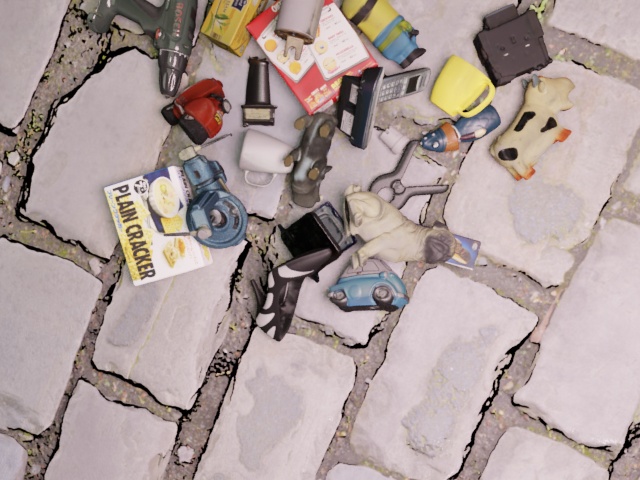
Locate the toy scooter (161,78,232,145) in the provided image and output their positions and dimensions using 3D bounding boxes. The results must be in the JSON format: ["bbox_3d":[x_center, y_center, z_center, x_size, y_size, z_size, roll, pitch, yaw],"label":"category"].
[{"bbox_3d":[-0.228,-0.262,1.058,0.135,0.184,0.075,-40,132,-12],"label":"toy scooter"}]

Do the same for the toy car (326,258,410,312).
[{"bbox_3d":[0.097,0.089,1.070,0.162,0.109,0.103,-3,71,18],"label":"toy car"}]

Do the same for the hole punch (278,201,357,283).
[{"bbox_3d":[-0.002,-0.003,1.082,0.116,0.092,0.142,-35,93,38],"label":"hole punch"}]

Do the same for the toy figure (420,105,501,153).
[{"bbox_3d":[0.269,-0.207,1.035,0.154,0.064,0.057,-25,106,7],"label":"toy figure"}]

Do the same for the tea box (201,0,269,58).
[{"bbox_3d":[-0.156,-0.455,1.045,0.068,0.098,0.169,29,96,3],"label":"tea box"}]

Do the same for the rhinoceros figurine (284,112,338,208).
[{"bbox_3d":[-0.018,-0.154,1.047,0.073,0.112,0.190,17,109,12],"label":"rhinoceros figurine"}]

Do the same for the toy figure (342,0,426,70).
[{"bbox_3d":[0.120,-0.405,1.017,0.082,0.089,0.180,-41,95,17],"label":"toy figure"}]

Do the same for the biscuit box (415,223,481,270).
[{"bbox_3d":[0.208,0.002,1.060,0.203,0.063,0.059,15,95,5],"label":"biscuit box"}]

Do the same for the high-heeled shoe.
[{"bbox_3d":[-0.046,0.112,1.051,0.249,0.086,0.145,-26,92,40],"label":"high-heeled shoe"}]

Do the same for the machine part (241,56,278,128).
[{"bbox_3d":[-0.124,-0.299,1.085,0.084,0.039,0.138,0,97,15],"label":"machine part"}]

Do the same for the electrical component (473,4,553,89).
[{"bbox_3d":[0.358,-0.368,1.014,0.115,0.058,0.134,-24,92,6],"label":"electrical component"}]

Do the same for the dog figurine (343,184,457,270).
[{"bbox_3d":[0.147,-0.030,0.996,0.191,0.121,0.172,-10,95,-7],"label":"dog figurine"}]

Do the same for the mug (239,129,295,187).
[{"bbox_3d":[-0.104,-0.158,1.074,0.107,0.081,0.109,12,93,-4],"label":"mug"}]

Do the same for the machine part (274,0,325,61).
[{"bbox_3d":[-0.027,-0.448,0.971,0.079,0.079,0.243,14,95,5],"label":"machine part"}]

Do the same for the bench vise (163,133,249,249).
[{"bbox_3d":[-0.211,-0.070,1.023,0.129,0.241,0.223,-12,109,4],"label":"bench vise"}]

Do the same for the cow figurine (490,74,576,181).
[{"bbox_3d":[0.402,-0.221,1.012,0.127,0.085,0.195,39,99,-4],"label":"cow figurine"}]

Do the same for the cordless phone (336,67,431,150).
[{"bbox_3d":[0.130,-0.264,1.035,0.089,0.184,0.146,46,143,35],"label":"cordless phone"}]

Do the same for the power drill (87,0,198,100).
[{"bbox_3d":[-0.354,-0.422,1.079,0.207,0.086,0.232,20,96,8],"label":"power drill"}]
